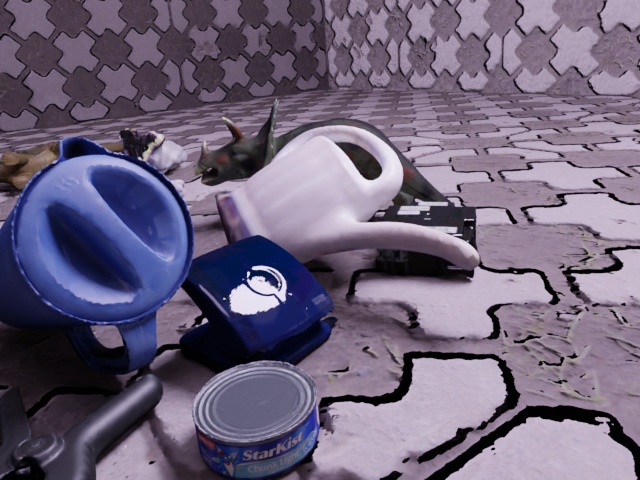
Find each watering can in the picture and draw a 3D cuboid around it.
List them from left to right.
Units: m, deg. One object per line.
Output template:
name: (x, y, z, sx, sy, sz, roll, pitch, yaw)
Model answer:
watering can: (0.002, -0.029, 0.577, 0.224, 0.102, 0.354, -33, 37, 0)

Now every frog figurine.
frog figurine: (-0.394, -0.192, 1.235, 0.137, 0.124, 0.157, -10, -18, 11)
